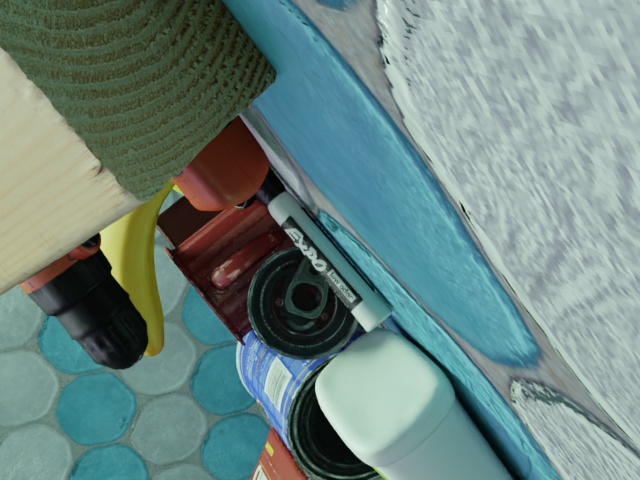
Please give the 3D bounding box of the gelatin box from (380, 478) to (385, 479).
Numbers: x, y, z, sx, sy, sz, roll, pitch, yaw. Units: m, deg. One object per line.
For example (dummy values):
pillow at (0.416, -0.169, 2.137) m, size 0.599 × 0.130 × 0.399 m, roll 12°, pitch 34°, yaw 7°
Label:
gelatin box at (0.061, 0.163, 0.815) m, size 0.073 × 0.089 × 0.030 m, roll -142°, pitch 49°, yaw -66°

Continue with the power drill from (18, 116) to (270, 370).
power drill at (-0.118, -0.021, 0.595) m, size 0.184 × 0.188 × 0.057 m, roll 53°, pitch -142°, yaw -13°

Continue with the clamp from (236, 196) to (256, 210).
clamp at (-0.125, -0.066, 0.818) m, size 0.164 × 0.036 × 0.210 m, roll 8°, pitch -163°, yaw -2°

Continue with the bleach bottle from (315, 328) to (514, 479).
bleach bottle at (0.098, 0.166, 0.666) m, size 0.250 × 0.068 × 0.103 m, roll 51°, pitch 176°, yaw -28°

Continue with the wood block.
wood block at (-0.125, -0.040, 0.437) m, size 0.091 × 0.090 × 0.207 m, roll 51°, pitch 139°, yaw -13°

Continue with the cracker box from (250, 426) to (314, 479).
cracker box at (0.065, 0.233, 0.841) m, size 0.213 × 0.072 × 0.164 m, roll 19°, pitch -173°, yaw -21°

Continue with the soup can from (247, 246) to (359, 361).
soup can at (-0.012, 0.040, 0.676) m, size 0.068 × 0.068 × 0.102 m, roll 51°, pitch 175°, yaw 0°

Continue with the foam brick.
foam brick at (-0.089, -0.018, 0.863) m, size 0.051 × 0.078 × 0.053 m, roll 52°, pitch 175°, yaw -2°

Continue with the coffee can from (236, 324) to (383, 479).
coffee can at (0.004, 0.105, 0.787) m, size 0.102 × 0.103 × 0.140 m, roll 53°, pitch 174°, yaw -22°

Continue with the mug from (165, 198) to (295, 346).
mug at (-0.054, 0.016, 0.776) m, size 0.093 × 0.081 × 0.117 m, roll 50°, pitch 175°, yaw 4°

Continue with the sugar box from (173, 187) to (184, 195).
sugar box at (-0.192, -0.107, 0.985) m, size 0.176 × 0.048 × 0.093 m, roll 27°, pitch 170°, yaw 10°

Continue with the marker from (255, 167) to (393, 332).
marker at (-0.004, 0.001, 0.611) m, size 0.121 × 0.020 × 0.020 m, roll 50°, pitch 175°, yaw 9°

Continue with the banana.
banana at (-0.117, -0.002, 0.718) m, size 0.070 × 0.037 × 0.198 m, roll 31°, pitch 127°, yaw 10°
